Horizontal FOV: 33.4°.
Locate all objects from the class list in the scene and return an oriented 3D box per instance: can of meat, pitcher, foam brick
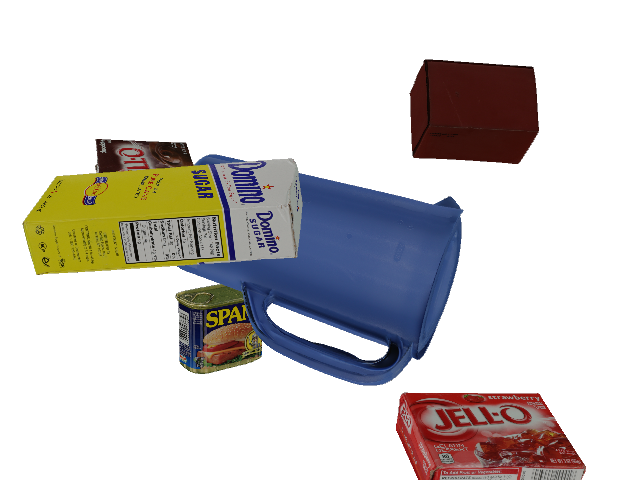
[{"bbox_3d":[-0.114,0.099,1.222,0.101,0.084,0.058,-10,19,-35],"label":"can of meat"},{"bbox_3d":[-0.007,0.015,0.921,0.243,0.145,0.149,16,19,13],"label":"pitcher"},{"bbox_3d":[0.105,-0.088,0.733,0.078,0.051,0.053,3,-21,-7],"label":"foam brick"}]

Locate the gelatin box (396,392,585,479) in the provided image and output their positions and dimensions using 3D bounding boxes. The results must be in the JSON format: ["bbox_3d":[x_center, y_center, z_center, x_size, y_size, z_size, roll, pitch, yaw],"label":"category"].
[{"bbox_3d":[0.094,0.116,0.605,0.089,0.030,0.073,3,24,-12],"label":"gelatin box"}]

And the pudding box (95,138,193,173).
[{"bbox_3d":[-0.166,-0.058,1.007,0.090,0.039,0.113,2,25,-16],"label":"pudding box"}]

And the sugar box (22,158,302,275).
[{"bbox_3d":[-0.102,-0.018,0.727,0.176,0.048,0.093,-7,24,4],"label":"sugar box"}]
